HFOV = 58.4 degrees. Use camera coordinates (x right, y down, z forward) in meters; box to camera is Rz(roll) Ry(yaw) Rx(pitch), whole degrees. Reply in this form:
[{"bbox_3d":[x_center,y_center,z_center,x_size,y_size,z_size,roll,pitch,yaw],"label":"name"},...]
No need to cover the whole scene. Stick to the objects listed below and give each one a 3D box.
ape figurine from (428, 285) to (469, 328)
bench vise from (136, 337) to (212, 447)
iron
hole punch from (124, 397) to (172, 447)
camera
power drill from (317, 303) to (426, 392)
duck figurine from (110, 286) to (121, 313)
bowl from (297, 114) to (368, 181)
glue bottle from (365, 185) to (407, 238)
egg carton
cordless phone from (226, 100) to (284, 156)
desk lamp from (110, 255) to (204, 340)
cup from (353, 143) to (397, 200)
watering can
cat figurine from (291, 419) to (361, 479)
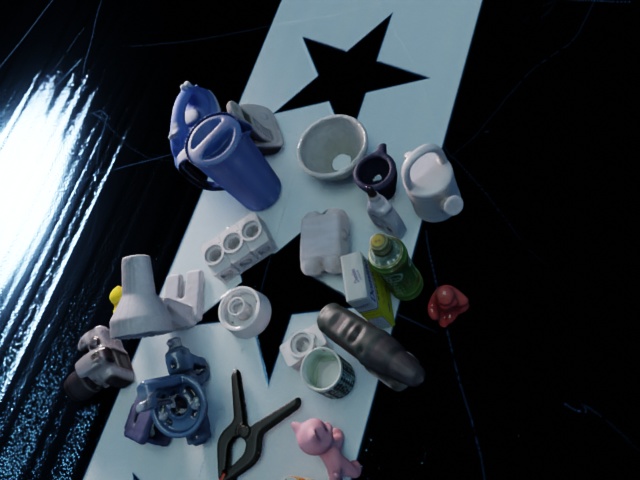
[{"bbox_3d":[0.235,0.113,1.062,0.077,0.092,0.076,-5,64,20],"label":"ape figurine"},{"bbox_3d":[-0.299,0.290,1.117,0.121,0.220,0.207,-36,58,3],"label":"bench vise"},{"bbox_3d":[-0.330,-0.318,1.465,0.118,0.142,0.258,-8,63,19],"label":"iron"},{"bbox_3d":[-0.356,0.367,1.180,0.100,0.091,0.109,7,69,25],"label":"hole punch"},{"bbox_3d":[-0.508,0.283,1.275,0.137,0.101,0.143,-36,58,3],"label":"camera"},{"bbox_3d":[0.105,0.199,1.004,0.228,0.209,0.076,30,80,31],"label":"power drill"},{"bbox_3d":[-0.449,0.134,1.331,0.077,0.086,0.104,-1,66,22],"label":"duck figurine"},{"bbox_3d":[0.037,-0.197,1.299,0.167,0.075,0.167,-9,63,18],"label":"bowl"},{"bbox_3d":[0.121,-0.063,1.143,0.078,0.173,0.037,34,82,31],"label":"glue bottle"},{"bbox_3d":[0.011,0.004,1.217,0.107,0.070,0.150,-9,63,18],"label":"egg carton"},{"bbox_3d":[-0.169,-0.292,1.363,0.094,0.185,0.147,-28,59,8],"label":"cordless phone"},{"bbox_3d":[-0.348,0.131,1.216,0.117,0.214,0.203,-12,62,17],"label":"desk lamp"},{"bbox_3d":[0.130,-0.137,1.222,0.091,0.095,0.118,6,69,25],"label":"cup"},{"bbox_3d":[0.218,-0.116,1.117,0.172,0.194,0.101,31,80,31],"label":"watering can"},{"bbox_3d":[0.006,0.371,1.016,0.067,0.118,0.127,-37,58,2],"label":"cat figurine"}]
